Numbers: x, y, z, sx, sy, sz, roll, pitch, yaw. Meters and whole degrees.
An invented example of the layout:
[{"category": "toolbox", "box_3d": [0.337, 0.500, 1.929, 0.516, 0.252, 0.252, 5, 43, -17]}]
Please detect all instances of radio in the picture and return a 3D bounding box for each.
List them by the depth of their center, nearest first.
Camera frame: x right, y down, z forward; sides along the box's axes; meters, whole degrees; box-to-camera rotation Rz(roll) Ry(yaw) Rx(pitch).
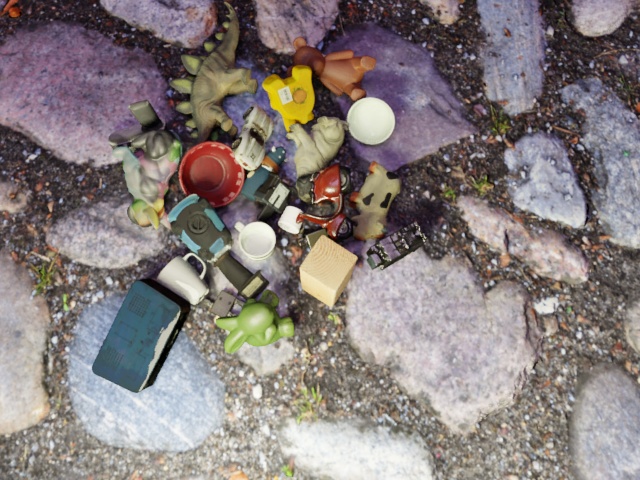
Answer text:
[{"category": "radio", "box_3d": [-0.392, 0.212, 1.190, 0.131, 0.073, 0.229, 27, 92, 5]}]

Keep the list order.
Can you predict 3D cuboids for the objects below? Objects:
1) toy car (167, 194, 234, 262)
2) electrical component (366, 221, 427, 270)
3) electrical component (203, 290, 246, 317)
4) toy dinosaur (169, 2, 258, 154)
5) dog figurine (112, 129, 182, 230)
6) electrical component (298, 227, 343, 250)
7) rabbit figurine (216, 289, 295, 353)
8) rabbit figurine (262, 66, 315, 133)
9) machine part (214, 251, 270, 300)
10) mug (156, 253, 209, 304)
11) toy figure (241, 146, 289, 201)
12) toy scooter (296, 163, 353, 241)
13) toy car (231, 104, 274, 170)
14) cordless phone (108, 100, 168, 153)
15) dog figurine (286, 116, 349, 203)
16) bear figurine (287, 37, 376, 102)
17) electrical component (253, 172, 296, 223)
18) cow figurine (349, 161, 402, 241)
[{"category": "toy car", "box_3d": [-0.274, -0.024, 1.272, 0.109, 0.103, 0.161, -44, 87, -5]}, {"category": "electrical component", "box_3d": [0.173, 0.020, 1.261, 0.134, 0.115, 0.058, -29, 78, -9]}, {"category": "electrical component", "box_3d": [-0.226, 0.150, 1.265, 0.094, 0.021, 0.063, 24, 75, 7]}, {"category": "toy dinosaur", "box_3d": [-0.269, -0.418, 1.390, 0.199, 0.105, 0.471, 16, 71, 7]}, {"category": "dog figurine", "box_3d": [-0.391, -0.132, 1.289, 0.192, 0.108, 0.219, -23, 85, 11]}, {"category": "electrical component", "box_3d": [-0.004, -0.003, 1.305, 0.102, 0.045, 0.078, -26, 104, -6]}, {"category": "rabbit figurine", "box_3d": [-0.147, 0.173, 1.182, 0.159, 0.170, 0.121, -21, 75, -7]}, {"category": "rabbit figurine", "box_3d": [-0.075, -0.362, 1.361, 0.122, 0.173, 0.162, -37, 122, -10]}, {"category": "machine part", "box_3d": [-0.191, 0.083, 1.278, 0.139, 0.039, 0.084, 39, 85, 8]}, {"category": "mug", "box_3d": [-0.306, 0.091, 1.253, 0.107, 0.081, 0.109, 42, 85, 1]}, {"category": "toy figure", "box_3d": [-0.139, -0.171, 1.339, 0.058, 0.064, 0.154, 26, 75, 23]}, {"category": "toy scooter", "box_3d": [0.009, -0.089, 1.262, 0.135, 0.075, 0.183, -1, 86, 6]}, {"category": "toy car", "box_3d": [-0.163, -0.258, 1.332, 0.056, 0.073, 0.202, -20, 43, 36]}, {"category": "cordless phone", "box_3d": [-0.452, -0.273, 1.301, 0.147, 0.184, 0.088, -18, 80, -6]}, {"category": "dog figurine", "box_3d": [0.009, -0.198, 1.341, 0.172, 0.121, 0.190, -16, 88, 1]}, {"category": "bear figurine", "box_3d": [0.023, -0.437, 1.367, 0.196, 0.132, 0.120, 11, 109, -24]}, {"category": "electrical component", "box_3d": [-0.119, -0.097, 1.307, 0.048, 0.074, 0.119, 25, 83, 49]}, {"category": "cow figurine", "box_3d": [0.136, -0.082, 1.311, 0.127, 0.085, 0.195, 28, 74, 13]}]
